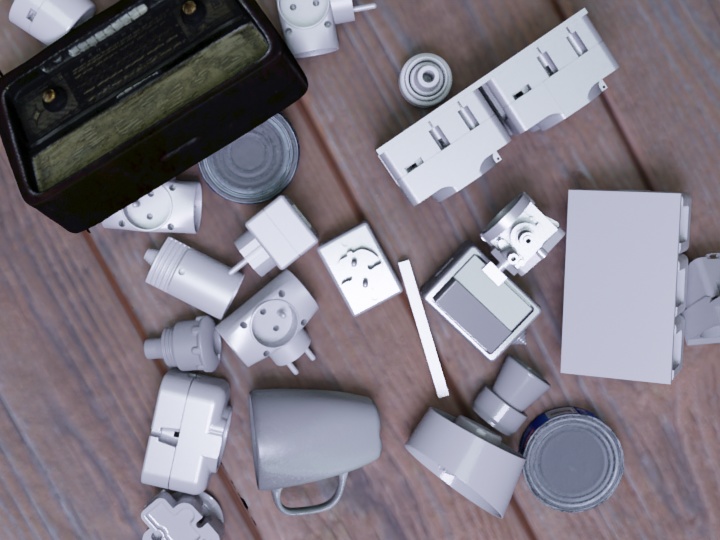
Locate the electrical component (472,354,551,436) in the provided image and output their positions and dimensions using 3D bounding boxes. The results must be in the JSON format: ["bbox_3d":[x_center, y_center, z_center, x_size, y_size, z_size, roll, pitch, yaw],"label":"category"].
[{"bbox_3d":[0.127,0.106,0.907,0.045,0.045,0.055,36,95,-3],"label":"electrical component"}]

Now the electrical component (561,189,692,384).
[{"bbox_3d":[0.218,0.010,0.878,0.089,0.062,0.150,4,96,24],"label":"electrical component"}]

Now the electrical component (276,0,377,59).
[{"bbox_3d":[-0.027,-0.218,0.875,0.079,0.044,0.077,-10,96,2],"label":"electrical component"}]

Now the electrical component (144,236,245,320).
[{"bbox_3d":[-0.142,0.005,0.899,0.081,0.043,0.043,27,95,-2],"label":"electrical component"}]

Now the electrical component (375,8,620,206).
[{"bbox_3d":[0.106,-0.122,0.854,0.186,0.105,0.060,-34,95,4],"label":"electrical component"}]

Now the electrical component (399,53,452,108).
[{"bbox_3d":[0.054,-0.154,0.872,0.043,0.062,0.043,0,96,0],"label":"electrical component"}]

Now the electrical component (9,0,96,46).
[{"bbox_3d":[-0.249,-0.210,0.874,0.047,0.055,0.055,37,95,-7],"label":"electrical component"}]

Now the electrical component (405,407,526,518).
[{"bbox_3d":[0.086,0.157,0.888,0.099,0.099,0.064,28,89,-2],"label":"electrical component"}]

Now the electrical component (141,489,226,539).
[{"bbox_3d":[-0.147,0.219,0.914,0.058,0.057,0.078,-41,94,4],"label":"electrical component"}]

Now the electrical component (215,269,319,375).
[{"bbox_3d":[-0.067,0.053,0.901,0.077,0.044,0.079,-40,113,-9],"label":"electrical component"}]

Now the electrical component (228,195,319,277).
[{"bbox_3d":[-0.077,-0.020,0.875,0.076,0.083,0.047,-38,94,1],"label":"electrical component"}]

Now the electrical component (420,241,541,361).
[{"bbox_3d":[0.104,0.030,0.891,0.096,0.061,0.061,43,94,-4],"label":"electrical component"}]

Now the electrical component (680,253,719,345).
[{"bbox_3d":[0.289,0.024,0.884,0.042,0.081,0.063,-4,67,-23],"label":"electrical component"}]

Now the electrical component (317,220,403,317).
[{"bbox_3d":[0.000,0.000,0.881,0.047,0.076,0.065,-28,95,3],"label":"electrical component"}]

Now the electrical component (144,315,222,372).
[{"bbox_3d":[-0.150,0.064,0.906,0.062,0.048,0.048,-6,96,10],"label":"electrical component"}]

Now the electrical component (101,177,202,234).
[{"bbox_3d":[-0.172,-0.072,0.891,0.077,0.044,0.079,4,95,0],"label":"electrical component"}]

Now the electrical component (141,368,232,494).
[{"bbox_3d":[-0.143,0.137,0.907,0.059,0.053,0.095,13,96,-1],"label":"electrical component"}]
